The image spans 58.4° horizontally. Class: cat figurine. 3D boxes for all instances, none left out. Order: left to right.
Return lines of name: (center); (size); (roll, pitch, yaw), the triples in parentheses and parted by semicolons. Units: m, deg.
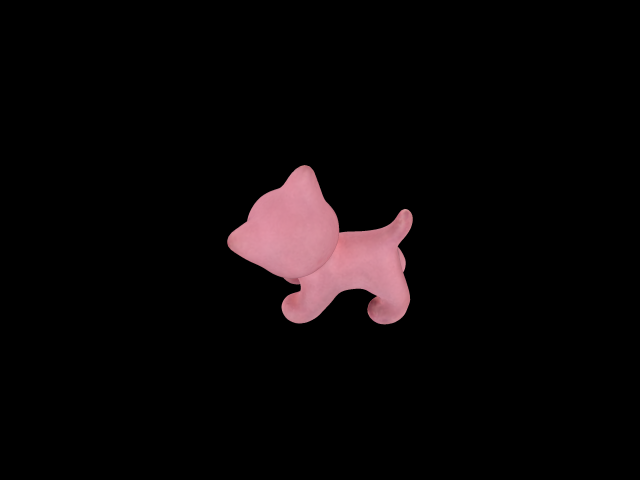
cat figurine: (0.004, 0.001, 0.400); (0.128, 0.118, 0.067); (-2, 47, -2)
